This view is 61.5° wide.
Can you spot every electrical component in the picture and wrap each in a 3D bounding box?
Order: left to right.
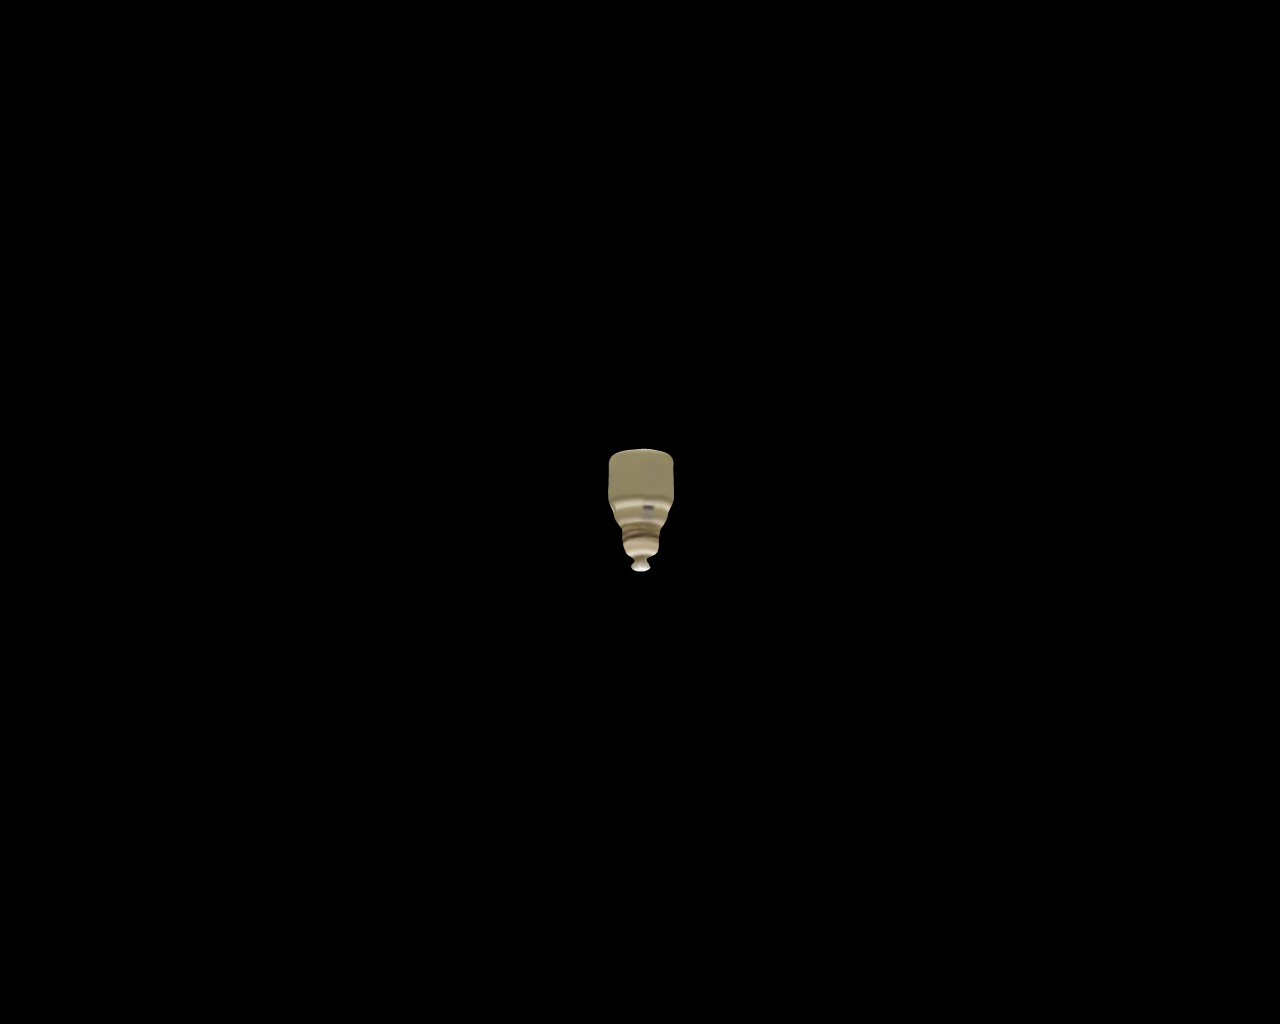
[{"bbox_3d":[0.001,-0.003,0.650,0.040,0.078,0.040,0,-12,0],"label":"electrical component"}]
